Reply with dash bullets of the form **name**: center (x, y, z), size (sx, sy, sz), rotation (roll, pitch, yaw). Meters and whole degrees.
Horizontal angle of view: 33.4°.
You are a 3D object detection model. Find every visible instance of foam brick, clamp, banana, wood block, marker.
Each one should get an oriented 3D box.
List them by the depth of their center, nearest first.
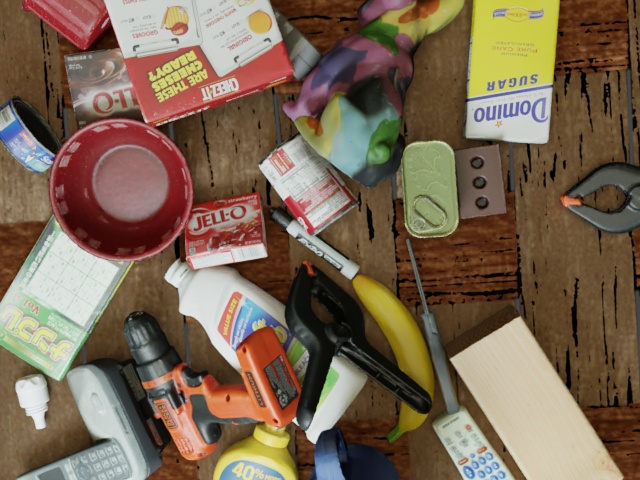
- **clamp**: center (0.010, 0.113, 1.147), size (0.210, 0.164, 0.036), rotation (59, 137, 28)
- **wood block**: center (0.232, 0.185, 1.169), size (0.091, 0.090, 0.206), rotation (-33, 92, 5)
- **clamp**: center (0.356, -0.038, 1.172), size (0.171, 0.039, 0.120), rotation (-12, 87, 10)
- **foam brick**: center (0.174, -0.064, 1.175), size (0.053, 0.051, 0.078), rotation (-8, 93, 4)
- **banana**: center (0.089, 0.130, 1.201), size (0.069, 0.037, 0.198), rotation (-12, 93, 6)
- **marker**: center (-0.008, 0.001, 1.208), size (0.121, 0.020, 0.020), rotation (37, 95, 1)

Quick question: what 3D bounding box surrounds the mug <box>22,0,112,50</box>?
- **mug**: center (-0.260, -0.272, 1.179), size (0.081, 0.093, 0.117), rotation (38, 61, -4)

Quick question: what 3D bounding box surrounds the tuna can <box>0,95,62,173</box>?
- **tuna can**: center (-0.325, -0.117, 1.188), size (0.034, 0.086, 0.086), rotation (-36, 91, 6)

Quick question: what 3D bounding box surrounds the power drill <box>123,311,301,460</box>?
- **power drill**: center (-0.119, 0.148, 1.165), size (0.188, 0.057, 0.184), rotation (-16, 105, 39)

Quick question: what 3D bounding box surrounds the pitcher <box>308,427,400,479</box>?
- **pitcher**: center (0.031, 0.283, 1.112), size (0.145, 0.243, 0.149), rotation (31, 95, 1)

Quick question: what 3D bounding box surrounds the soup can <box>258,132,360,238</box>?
- **soup can**: center (-0.013, -0.062, 1.180), size (0.068, 0.068, 0.102), rotation (-37, 90, 5)

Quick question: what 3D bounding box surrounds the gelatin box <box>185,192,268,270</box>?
- **gelatin box**: center (-0.106, -0.011, 1.189), size (0.089, 0.030, 0.073), rotation (-10, 54, 3)

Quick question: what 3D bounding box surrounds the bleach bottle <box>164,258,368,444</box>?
- **bleach bottle**: center (-0.072, 0.113, 1.199), size (0.251, 0.068, 0.102), rotation (37, 94, 3)

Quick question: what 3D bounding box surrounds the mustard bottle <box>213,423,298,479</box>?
- **mustard bottle**: center (-0.077, 0.286, 1.212), size (0.096, 0.058, 0.192), rotation (19, 94, 0)

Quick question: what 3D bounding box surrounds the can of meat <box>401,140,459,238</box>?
- **can of meat**: center (0.117, -0.056, 1.163), size (0.057, 0.084, 0.102), rotation (-4, 93, 3)

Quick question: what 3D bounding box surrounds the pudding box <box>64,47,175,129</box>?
- **pudding box**: center (-0.221, -0.171, 1.195), size (0.113, 0.039, 0.090), rotation (-6, 103, 6)

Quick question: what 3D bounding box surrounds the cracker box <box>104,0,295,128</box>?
- **cracker box**: center (-0.138, -0.245, 1.114), size (0.164, 0.072, 0.214), rotation (-19, 92, -3)

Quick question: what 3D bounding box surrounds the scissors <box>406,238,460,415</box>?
- **scissors**: center (0.127, 0.105, 1.199), size (0.016, 0.096, 0.202), rotation (-15, 62, 5)

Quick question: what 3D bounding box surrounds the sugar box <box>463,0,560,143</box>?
- **sugar box**: center (0.209, -0.196, 1.167), size (0.093, 0.048, 0.176), rotation (3, 93, 3)

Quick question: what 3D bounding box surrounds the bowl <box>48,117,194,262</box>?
- **bowl**: center (-0.217, -0.059, 1.194), size (0.162, 0.055, 0.162), rotation (1, 101, 2)
